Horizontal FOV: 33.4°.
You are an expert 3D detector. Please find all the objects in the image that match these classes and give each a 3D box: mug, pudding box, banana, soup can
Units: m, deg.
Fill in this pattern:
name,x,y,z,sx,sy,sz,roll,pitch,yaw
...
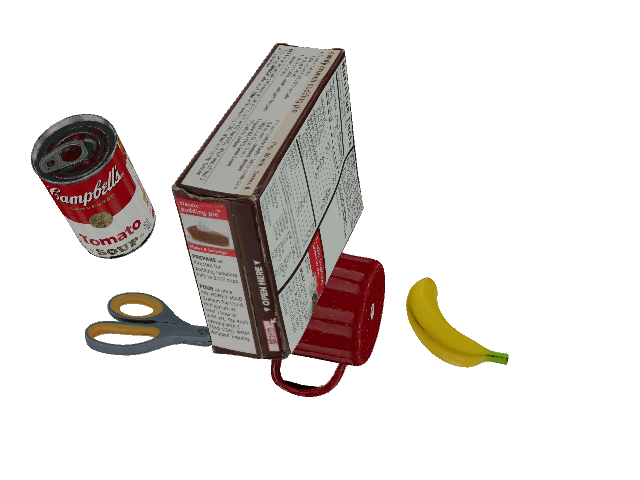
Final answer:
name,x,y,z,sx,sy,sz,roll,pitch,yaw
mug,-0.002,0.060,0.803,0.081,0.117,0.093,10,-13,15
pudding box,-0.017,-0.018,0.458,0.039,0.090,0.113,5,41,18
banana,0.135,0.095,1.208,0.069,0.037,0.198,5,23,-24
soup can,-0.177,-0.041,0.840,0.068,0.068,0.102,0,-35,13

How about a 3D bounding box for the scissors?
name,x,y,z,sx,sy,sz,roll,pitch,yaw
scissors,-0.120,0.079,1.011,0.201,0.016,0.096,-1,33,-9
